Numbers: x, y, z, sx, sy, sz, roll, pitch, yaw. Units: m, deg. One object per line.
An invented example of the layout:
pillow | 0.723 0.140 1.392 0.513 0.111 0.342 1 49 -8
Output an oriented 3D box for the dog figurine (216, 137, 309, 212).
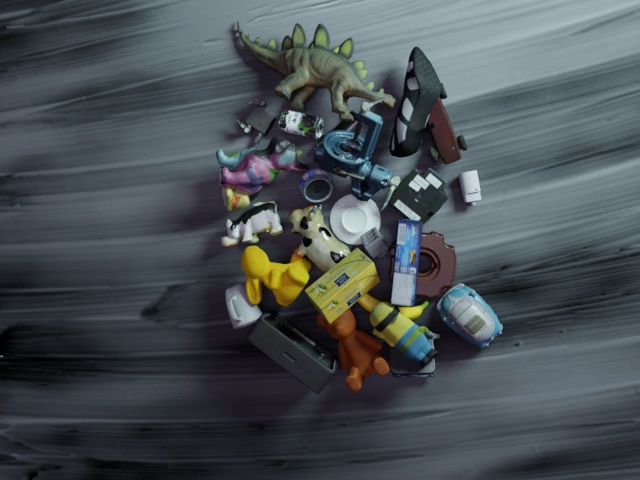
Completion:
dog figurine | -0.142 -0.167 1.350 0.219 0.109 0.191 -9 135 -11

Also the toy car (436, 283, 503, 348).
toy car | 0.360 0.189 1.285 0.109 0.103 0.162 -45 84 10

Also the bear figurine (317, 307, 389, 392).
bear figurine | 0.077 0.250 1.326 0.120 0.132 0.195 -31 94 9

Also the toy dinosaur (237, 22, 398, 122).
toy dinosaur | -0.026 -0.420 1.319 0.472 0.105 0.198 21 87 14

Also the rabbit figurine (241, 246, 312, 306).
rabbit figurine | -0.126 0.083 1.356 0.173 0.122 0.162 32 121 -13

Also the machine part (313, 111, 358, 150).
machine part | 0.052 -0.259 1.347 0.084 0.039 0.139 43 101 13

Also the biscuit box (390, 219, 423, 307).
biscuit box | 0.203 0.052 1.266 0.059 0.063 0.202 6 95 8

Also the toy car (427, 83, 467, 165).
toy car | 0.287 -0.279 1.296 0.089 0.053 0.202 -22 85 15

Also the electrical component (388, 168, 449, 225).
electrical component | 0.245 -0.108 1.311 0.115 0.058 0.134 42 99 3

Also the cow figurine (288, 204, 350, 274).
cow figurine | -0.003 -0.004 1.346 0.195 0.085 0.127 43 105 8

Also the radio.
radio | -0.065 0.274 1.347 0.230 0.131 0.073 37 98 6

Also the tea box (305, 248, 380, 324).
tea box | 0.057 0.112 1.303 0.169 0.098 0.068 -41 54 -9

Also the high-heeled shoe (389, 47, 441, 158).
high-heeled shoe | 0.210 -0.321 1.276 0.145 0.086 0.248 -28 59 50

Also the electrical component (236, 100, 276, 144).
electrical component | -0.162 -0.308 1.376 0.078 0.045 0.102 40 99 7

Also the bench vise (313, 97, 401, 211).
bench vise | 0.098 -0.205 1.249 0.224 0.129 0.240 32 138 14

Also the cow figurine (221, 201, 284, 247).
cow figurine | -0.183 -0.040 1.382 0.167 0.068 0.098 -16 85 7

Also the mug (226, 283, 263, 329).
mug | -0.208 0.168 1.384 0.081 0.109 0.107 -29 77 22

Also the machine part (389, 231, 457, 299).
machine part | 0.251 0.060 1.319 0.179 0.056 0.179 1 94 9

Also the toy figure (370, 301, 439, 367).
toy figure | 0.198 0.217 1.270 0.082 0.089 0.180 -36 65 -26

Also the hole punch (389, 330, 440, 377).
hole punch | 0.228 0.284 1.330 0.142 0.092 0.116 -3 62 13
